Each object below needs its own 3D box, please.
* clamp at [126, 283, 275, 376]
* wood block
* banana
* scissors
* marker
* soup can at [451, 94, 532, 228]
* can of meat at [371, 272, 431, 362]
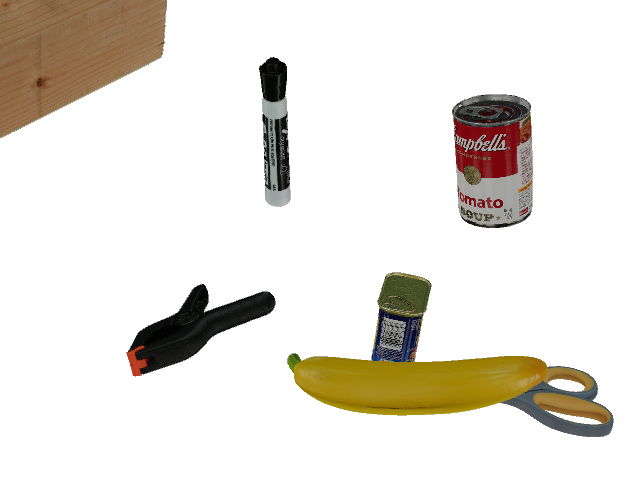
[{"bbox_3d":[-0.130,0.092,1.137,0.120,0.039,0.171,-7,23,35],"label":"clamp"},{"bbox_3d":[-0.234,-0.178,0.921,0.090,0.091,0.205,30,43,21],"label":"wood block"},{"bbox_3d":[0.063,0.099,0.773,0.198,0.037,0.069,2,28,14],"label":"banana"},{"bbox_3d":[0.163,0.126,0.954,0.202,0.016,0.096,17,29,16],"label":"scissors"},{"bbox_3d":[-0.032,-0.075,0.751,0.020,0.121,0.020,0,42,0],"label":"marker"},{"bbox_3d":[0.154,-0.071,0.950,0.068,0.102,0.068,-6,28,3],"label":"soup can"},{"bbox_3d":[0.096,0.099,1.286,0.057,0.084,0.102,11,25,7],"label":"can of meat"}]
